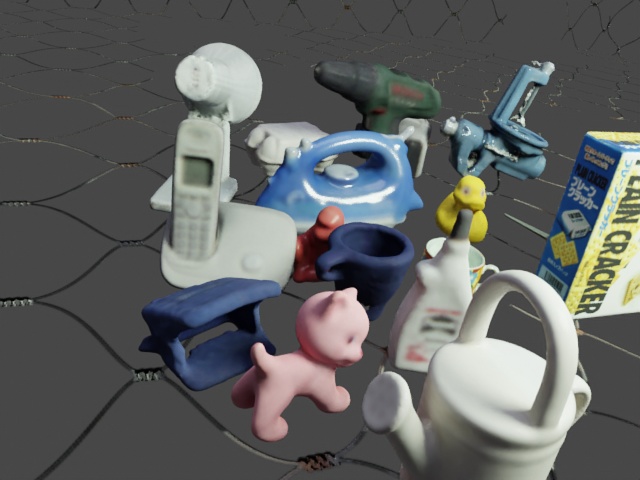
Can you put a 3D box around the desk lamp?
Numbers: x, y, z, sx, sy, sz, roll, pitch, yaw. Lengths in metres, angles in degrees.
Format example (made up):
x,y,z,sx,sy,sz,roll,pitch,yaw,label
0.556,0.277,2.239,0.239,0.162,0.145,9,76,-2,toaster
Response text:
x,y,z,sx,sy,sz,roll,pitch,yaw,label
-0.160,-0.167,0.823,0.118,0.213,0.203,9,28,2,desk lamp

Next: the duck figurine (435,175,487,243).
x,y,z,sx,sy,sz,roll,pitch,yaw,label
0.216,-0.055,0.851,0.077,0.086,0.104,4,28,-7,duck figurine

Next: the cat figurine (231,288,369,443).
x,y,z,sx,sy,sz,roll,pitch,yaw,label
-0.009,0.091,0.485,0.128,0.118,0.067,-15,35,-36,cat figurine

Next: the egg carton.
x,y,z,sx,sy,sz,roll,pitch,yaw,label
-0.049,-0.158,0.989,0.151,0.069,0.107,-10,33,-31,egg carton

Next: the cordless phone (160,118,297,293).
x,y,z,sx,sy,sz,roll,pitch,yaw,label
-0.096,-0.033,0.620,0.147,0.185,0.094,5,28,-5,cordless phone

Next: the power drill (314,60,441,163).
x,y,z,sx,sy,sz,roll,pitch,yaw,label
0.083,-0.178,0.915,0.230,0.208,0.075,-8,32,-28,power drill

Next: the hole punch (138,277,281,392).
x,y,z,sx,sy,sz,roll,pitch,yaw,label
-0.103,0.069,0.530,0.109,0.091,0.100,-19,38,-41,hole punch

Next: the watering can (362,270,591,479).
x,y,z,sx,sy,sz,roll,pitch,yaw,label
0.115,0.113,0.394,0.173,0.194,0.100,-16,36,-38,watering can

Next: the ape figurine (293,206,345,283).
x,y,z,sx,sy,sz,roll,pitch,yaw,label
0.006,0.002,0.681,0.077,0.092,0.076,21,31,23,ape figurine

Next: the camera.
x,y,z,sx,sy,sz,roll,pitch,yaw,label
0.135,-0.193,1.070,0.136,0.101,0.143,11,28,6,camera

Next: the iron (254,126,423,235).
x,y,z,sx,sy,sz,roll,pitch,yaw,label
0.023,-0.091,0.808,0.259,0.141,0.118,-6,31,-25,iron

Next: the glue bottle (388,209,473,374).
x,y,z,sx,sy,sz,roll,pitch,yaw,label
0.115,0.049,0.536,0.078,0.173,0.037,4,28,-7,glue bottle

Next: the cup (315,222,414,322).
x,y,z,sx,sy,sz,roll,pitch,yaw,label
0.039,0.043,0.611,0.118,0.095,0.091,-16,36,-38,cup

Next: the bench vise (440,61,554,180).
x,y,z,sx,sy,sz,roll,pitch,yaw,label
0.334,-0.215,1.037,0.208,0.220,0.121,-5,31,-23,bench vise
